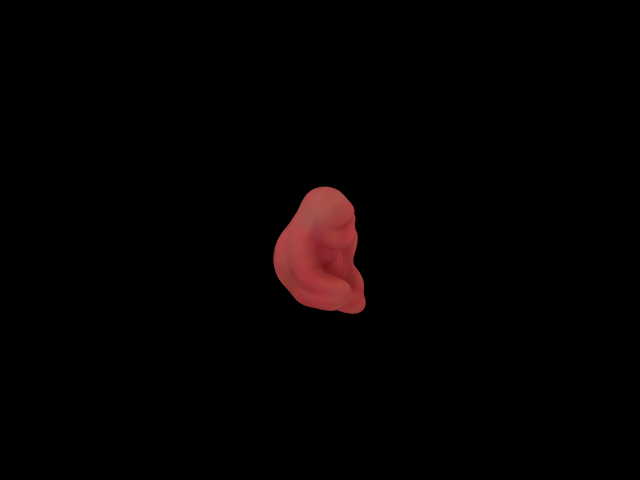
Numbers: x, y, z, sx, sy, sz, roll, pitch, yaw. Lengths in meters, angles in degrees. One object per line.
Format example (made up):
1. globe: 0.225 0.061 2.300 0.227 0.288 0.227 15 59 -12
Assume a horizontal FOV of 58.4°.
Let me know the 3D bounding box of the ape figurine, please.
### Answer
1. ape figurine: 0.004 0.001 0.400 0.076 0.092 0.078 21 56 16
